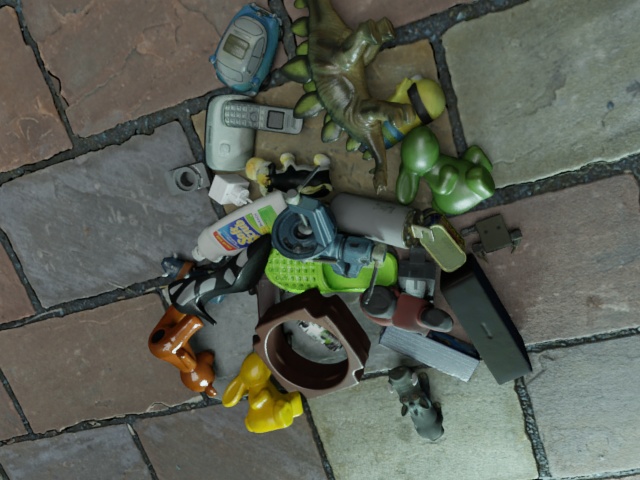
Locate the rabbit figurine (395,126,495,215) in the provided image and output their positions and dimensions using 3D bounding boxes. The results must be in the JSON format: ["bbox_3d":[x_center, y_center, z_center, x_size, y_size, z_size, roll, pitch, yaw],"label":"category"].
[{"bbox_3d":[0.206,-0.132,0.966,0.170,0.121,0.159,39,134,-19],"label":"rabbit figurine"}]

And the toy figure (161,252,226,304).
[{"bbox_3d":[-0.275,0.084,1.167,0.154,0.064,0.057,30,148,5],"label":"toy figure"}]

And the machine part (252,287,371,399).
[{"bbox_3d":[-0.016,0.207,1.078,0.201,0.087,0.201,-27,104,29],"label":"machine part"}]

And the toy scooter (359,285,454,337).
[{"bbox_3d":[0.170,0.142,1.039,0.184,0.135,0.075,15,82,23],"label":"toy scooter"}]

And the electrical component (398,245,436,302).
[{"bbox_3d":[0.190,0.067,1.047,0.075,0.048,0.119,6,138,8],"label":"electrical component"}]

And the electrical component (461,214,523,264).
[{"bbox_3d":[0.330,-0.003,1.022,0.102,0.045,0.078,-27,73,16],"label":"electrical component"}]

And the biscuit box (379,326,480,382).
[{"bbox_3d":[0.225,0.218,1.107,0.203,0.059,0.062,24,110,4],"label":"biscuit box"}]

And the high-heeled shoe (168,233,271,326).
[{"bbox_3d":[-0.207,0.058,1.093,0.145,0.086,0.248,39,97,24],"label":"high-heeled shoe"}]

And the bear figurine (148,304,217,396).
[{"bbox_3d":[-0.287,0.254,1.209,0.132,0.120,0.195,-52,126,-18],"label":"bear figurine"}]

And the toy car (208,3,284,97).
[{"bbox_3d":[-0.135,-0.341,0.972,0.109,0.103,0.161,30,114,0],"label":"toy car"}]

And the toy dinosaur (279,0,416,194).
[{"bbox_3d":[0.030,-0.301,0.914,0.199,0.105,0.471,-16,87,31],"label":"toy dinosaur"}]

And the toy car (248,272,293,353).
[{"bbox_3d":[-0.107,0.157,1.159,0.089,0.053,0.202,-4,106,-2],"label":"toy car"}]

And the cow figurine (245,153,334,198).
[{"bbox_3d":[-0.059,-0.114,1.015,0.167,0.098,0.068,1,127,-3],"label":"cow figurine"}]

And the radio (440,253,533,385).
[{"bbox_3d":[0.314,0.145,1.026,0.073,0.131,0.229,-28,101,19],"label":"radio"}]

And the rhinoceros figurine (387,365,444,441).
[{"bbox_3d":[0.198,0.337,1.127,0.073,0.112,0.190,-21,111,20],"label":"rhinoceros figurine"}]

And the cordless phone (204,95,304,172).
[{"bbox_3d":[-0.125,-0.199,1.030,0.184,0.089,0.146,9,110,4],"label":"cordless phone"}]

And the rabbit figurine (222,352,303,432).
[{"bbox_3d":[-0.133,0.333,1.209,0.162,0.122,0.173,-16,91,26],"label":"rabbit figurine"}]

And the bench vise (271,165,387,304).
[{"bbox_3d":[0.002,-0.012,0.941,0.224,0.240,0.129,22,69,24],"label":"bench vise"}]

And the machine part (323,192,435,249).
[{"bbox_3d":[0.102,-0.039,1.000,0.244,0.079,0.079,17,114,38],"label":"machine part"}]

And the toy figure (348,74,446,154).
[{"bbox_3d":[0.141,-0.218,0.967,0.180,0.082,0.089,-40,93,19],"label":"toy figure"}]
